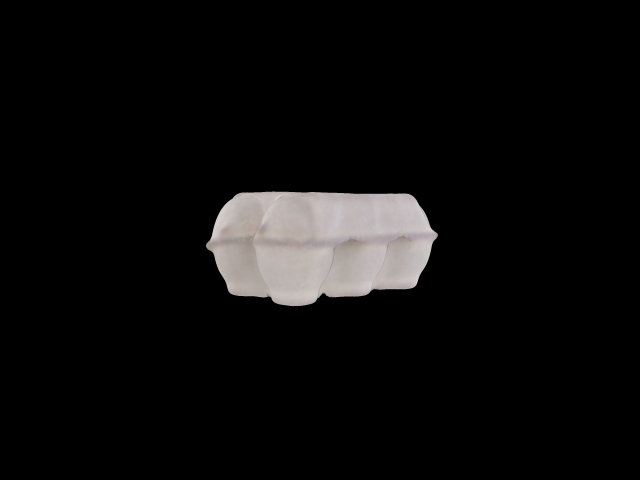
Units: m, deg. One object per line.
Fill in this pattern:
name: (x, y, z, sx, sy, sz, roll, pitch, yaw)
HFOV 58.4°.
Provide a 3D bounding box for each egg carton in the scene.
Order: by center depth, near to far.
egg carton: (0.004, 0.001, 0.400, 0.151, 0.069, 0.107, -4, 6, -43)
